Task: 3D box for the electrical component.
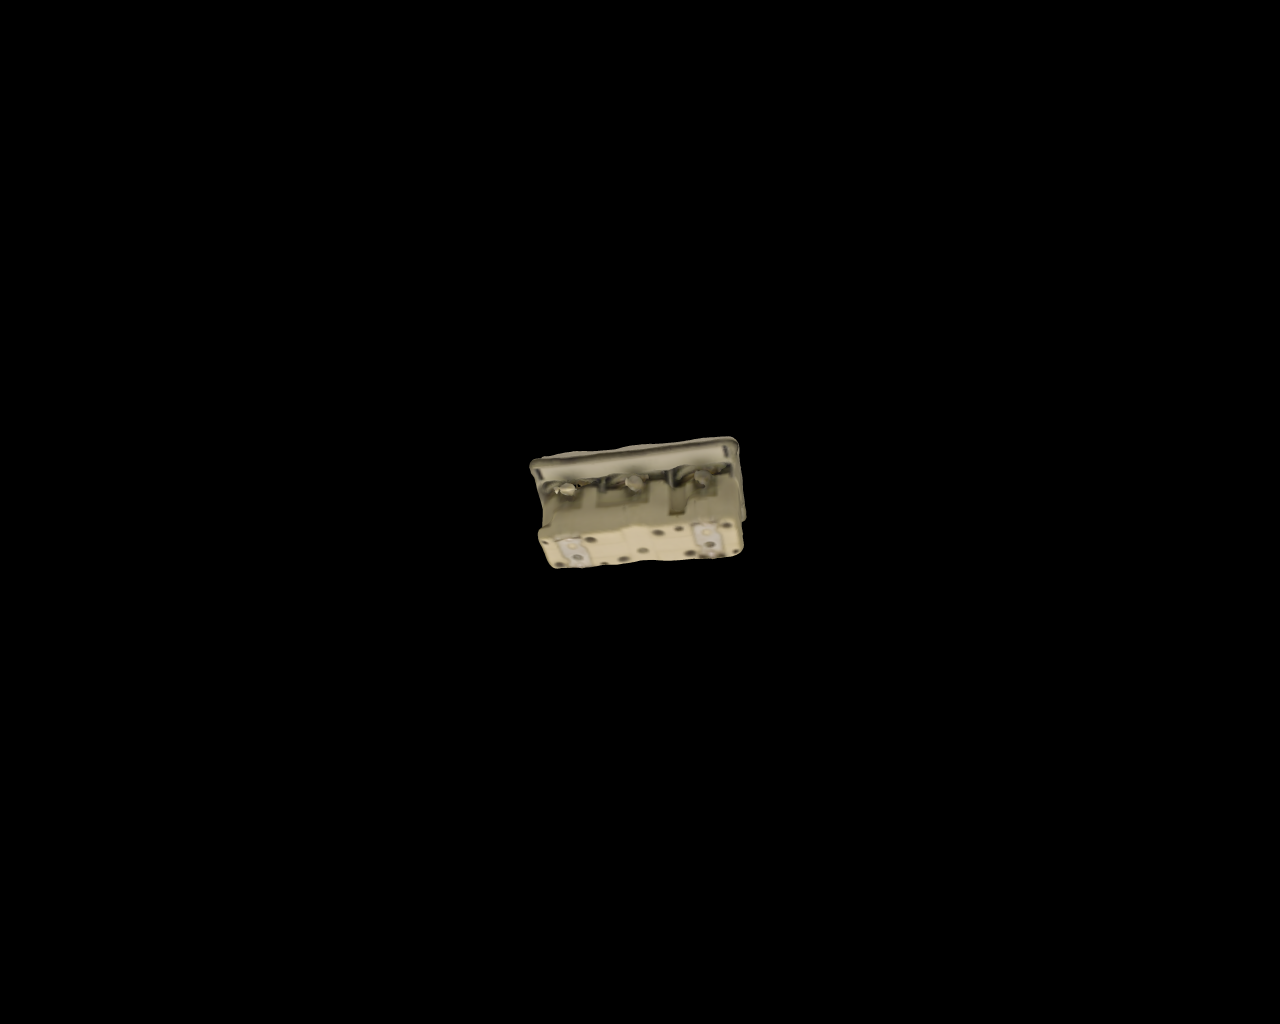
[{"bbox_3d":[0.001,-0.003,0.650,0.121,0.063,0.078,-5,-35,7],"label":"electrical component"}]
